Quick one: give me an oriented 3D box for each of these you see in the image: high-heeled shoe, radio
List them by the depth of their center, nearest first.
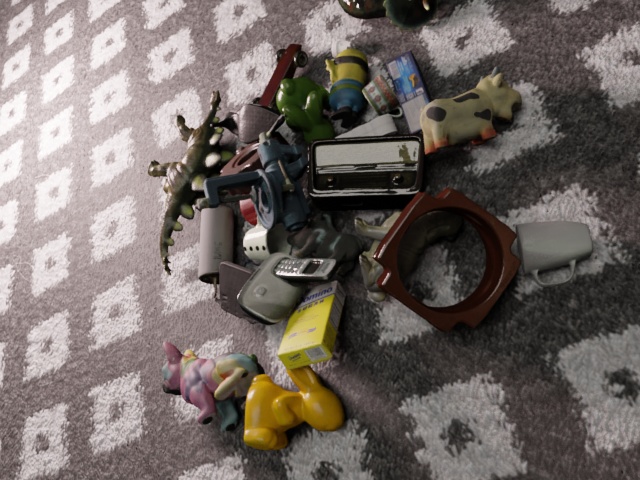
[{"bbox_3d":[0.091,-0.129,1.052,0.230,0.073,0.131,-1,69,15],"label":"radio"},{"bbox_3d":[-0.139,-0.273,1.239,0.249,0.145,0.086,9,111,37],"label":"high-heeled shoe"}]

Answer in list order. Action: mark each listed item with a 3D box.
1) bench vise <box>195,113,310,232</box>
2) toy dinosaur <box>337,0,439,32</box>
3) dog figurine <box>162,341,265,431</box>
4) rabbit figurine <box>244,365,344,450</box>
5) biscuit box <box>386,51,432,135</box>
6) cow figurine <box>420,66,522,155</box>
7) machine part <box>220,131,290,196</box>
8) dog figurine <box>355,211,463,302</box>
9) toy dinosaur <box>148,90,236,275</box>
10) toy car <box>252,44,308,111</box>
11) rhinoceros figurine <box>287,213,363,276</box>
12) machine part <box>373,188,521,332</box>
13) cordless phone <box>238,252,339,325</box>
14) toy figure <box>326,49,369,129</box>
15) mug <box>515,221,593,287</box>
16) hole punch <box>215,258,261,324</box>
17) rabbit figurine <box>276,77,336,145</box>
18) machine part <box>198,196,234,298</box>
[{"bbox_3d":[-0.127,-0.111,1.052,0.129,0.241,0.223,-28,76,66],"label":"bench vise"},{"bbox_3d":[0.124,-0.570,1.230,0.405,0.131,0.192,13,76,40],"label":"toy dinosaur"},{"bbox_3d":[-0.230,0.264,1.088,0.191,0.108,0.219,-52,52,2],"label":"dog figurine"},{"bbox_3d":[-0.040,0.301,0.973,0.173,0.121,0.162,-4,58,14],"label":"rabbit figurine"},{"bbox_3d":[0.194,-0.289,1.096,0.059,0.062,0.203,-24,59,21],"label":"biscuit box"},{"bbox_3d":[0.278,-0.238,0.988,0.195,0.085,0.127,-14,91,-8],"label":"cow figurine"},{"bbox_3d":[-0.148,-0.173,1.202,0.179,0.056,0.179,-31,27,18],"label":"machine part"},{"bbox_3d":[0.169,0.017,0.971,0.191,0.121,0.172,-7,100,10],"label":"dog figurine"},{"bbox_3d":[-0.321,-0.151,1.318,0.199,0.105,0.471,16,83,31],"label":"toy dinosaur"},{"bbox_3d":[-0.095,-0.382,1.311,0.089,0.053,0.202,24,86,46],"label":"toy car"},{"bbox_3d":[-0.002,-0.003,1.084,0.191,0.073,0.112,27,86,36],"label":"rhinoceros figurine"},{"bbox_3d":[0.204,0.032,0.887,0.201,0.087,0.201,35,87,-1],"label":"machine part"},{"bbox_3d":[-0.051,0.090,0.996,0.184,0.088,0.146,-7,37,48],"label":"cordless phone"},{"bbox_3d":[0.065,-0.336,1.183,0.089,0.082,0.180,-7,61,16],"label":"toy figure"},{"bbox_3d":[0.374,0.017,0.852,0.107,0.080,0.109,-12,60,16],"label":"mug"},{"bbox_3d":[-0.147,0.102,1.129,0.142,0.092,0.115,16,108,32],"label":"hole punch"},{"bbox_3d":[-0.015,-0.272,1.175,0.121,0.159,0.170,-31,72,5],"label":"rabbit figurine"},{"bbox_3d":[-0.233,0.010,1.211,0.079,0.079,0.243,-15,62,25],"label":"machine part"}]
